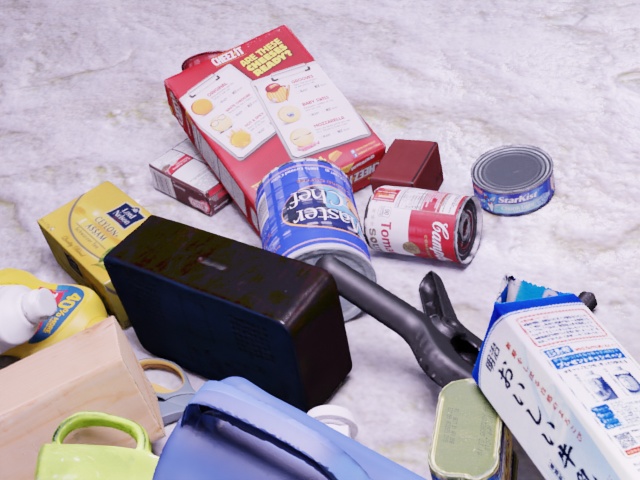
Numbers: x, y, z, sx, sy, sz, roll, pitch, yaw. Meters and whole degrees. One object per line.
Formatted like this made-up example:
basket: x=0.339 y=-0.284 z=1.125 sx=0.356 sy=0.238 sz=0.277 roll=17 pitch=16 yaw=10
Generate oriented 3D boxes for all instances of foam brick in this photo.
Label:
foam brick: x=0.094 y=-0.065 z=1.143 sx=0.051 sy=0.053 sz=0.078 roll=7 pitch=42 yaw=26

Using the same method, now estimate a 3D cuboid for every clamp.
clamp: x=0.108 y=0.083 z=0.930 sx=0.164 sy=0.036 sz=0.210 roll=2 pitch=34 yaw=-51

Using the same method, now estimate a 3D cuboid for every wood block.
wood block: x=-0.248 y=0.162 z=0.916 sx=0.206 sy=0.090 sz=0.091 roll=-26 pitch=23 yaw=-5

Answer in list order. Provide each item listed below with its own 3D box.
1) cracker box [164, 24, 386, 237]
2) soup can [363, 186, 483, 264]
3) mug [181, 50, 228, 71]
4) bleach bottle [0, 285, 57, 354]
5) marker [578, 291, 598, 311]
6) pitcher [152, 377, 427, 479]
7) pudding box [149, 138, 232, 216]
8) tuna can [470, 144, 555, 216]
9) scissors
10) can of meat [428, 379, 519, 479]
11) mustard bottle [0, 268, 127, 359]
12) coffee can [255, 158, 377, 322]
cracker box: x=-0.052 y=-0.124 z=1.200 sx=0.164 sy=0.072 sz=0.214 roll=-28 pitch=61 yaw=-17
soup can: x=0.103 y=-0.016 z=1.066 sx=0.102 sy=0.068 sz=0.068 roll=8 pitch=43 yaw=28
mug: x=-0.127 y=-0.175 z=1.325 sx=0.093 sy=0.081 sz=0.117 roll=1 pitch=-14 yaw=-25
bleach bottle: x=-0.363 y=0.104 z=1.023 sx=0.251 sy=0.068 sz=0.102 roll=-21 pitch=27 yaw=20
marker: x=0.209 y=0.085 z=0.940 sx=0.020 sy=0.020 sz=0.121 roll=20 pitch=50 yaw=37
pitcher: x=0.006 y=0.195 z=0.757 sx=0.243 sy=0.145 sz=0.149 roll=20 pitch=6 yaw=27
pudding box: x=-0.133 y=-0.081 z=1.255 sx=0.089 sy=0.039 sz=0.114 roll=-38 pitch=46 yaw=-28
tuna can: x=0.202 y=-0.063 z=1.118 sx=0.086 sy=0.034 sz=0.086 roll=-10 pitch=38 yaw=7
scissors: x=-0.118 y=0.162 z=0.960 sx=0.202 sy=0.016 sz=0.096 roll=23 pitch=53 yaw=40
can of meat: x=0.117 y=0.169 z=0.814 sx=0.057 sy=0.084 sz=0.102 roll=-1 pitch=40 yaw=16
mustard bottle: x=-0.273 y=0.085 z=1.077 sx=0.192 sy=0.058 sz=0.096 roll=11 pitch=46 yaw=30
coffee can: x=-0.007 y=0.001 z=1.046 sx=0.103 sy=0.103 sz=0.140 roll=-14 pitch=41 yaw=2
